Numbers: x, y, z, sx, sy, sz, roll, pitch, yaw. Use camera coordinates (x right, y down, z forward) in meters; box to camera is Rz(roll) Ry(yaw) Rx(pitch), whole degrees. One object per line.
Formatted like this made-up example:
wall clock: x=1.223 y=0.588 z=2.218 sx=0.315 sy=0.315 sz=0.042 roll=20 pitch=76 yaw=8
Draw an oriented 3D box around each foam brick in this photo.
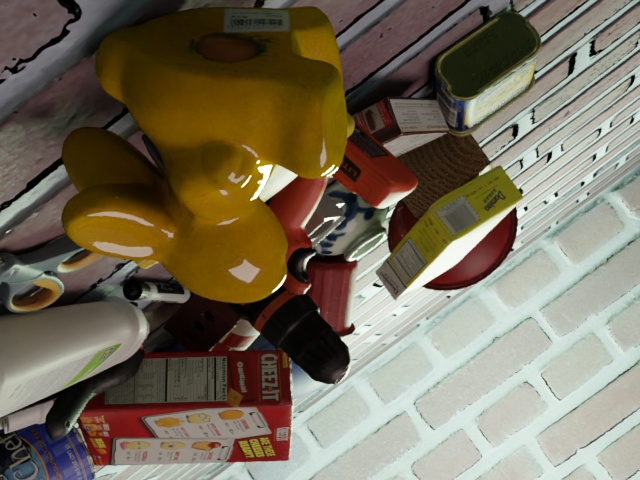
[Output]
foam brick: x=-0.111 y=0.074 z=1.081 sx=0.078 sy=0.053 sz=0.051 roll=-46 pitch=-178 yaw=43

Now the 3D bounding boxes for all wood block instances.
wood block: x=0.124 y=-0.072 z=1.116 sx=0.091 sy=0.090 sz=0.206 roll=-37 pitch=168 yaw=7

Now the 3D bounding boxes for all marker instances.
marker: x=-0.151 y=0.048 z=0.988 sx=0.020 sy=0.020 sz=0.121 roll=-38 pitch=168 yaw=9

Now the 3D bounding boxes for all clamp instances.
clamp: x=-0.218 y=0.131 z=0.969 sx=0.120 sy=0.039 sz=0.171 roll=14 pitch=-147 yaw=42

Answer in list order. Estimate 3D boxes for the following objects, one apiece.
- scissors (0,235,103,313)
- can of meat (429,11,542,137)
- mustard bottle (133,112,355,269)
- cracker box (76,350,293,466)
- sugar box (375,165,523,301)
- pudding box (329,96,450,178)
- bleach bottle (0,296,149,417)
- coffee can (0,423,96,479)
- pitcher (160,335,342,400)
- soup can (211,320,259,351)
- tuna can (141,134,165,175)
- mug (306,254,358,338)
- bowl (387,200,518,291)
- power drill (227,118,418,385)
scissors: x=-0.197 y=0.009 z=0.725 sx=0.096 sy=0.016 sz=0.202 roll=-35 pitch=168 yaw=-11
can of meat: x=0.149 y=-0.151 z=0.968 sx=0.102 sy=0.057 sz=0.084 roll=-35 pitch=166 yaw=-5
mustard bottle: x=-0.066 y=-0.042 z=0.784 sx=0.192 sy=0.058 sz=0.096 roll=-39 pitch=173 yaw=15
cracker box: x=-0.137 y=0.174 z=1.105 sx=0.213 sy=0.072 sz=0.164 roll=-2 pitch=150 yaw=-4
sugar box: x=0.124 y=-0.002 z=1.057 sx=0.093 sy=0.048 sz=0.176 roll=-30 pitch=166 yaw=-22
pudding box: x=0.051 y=-0.091 z=0.930 sx=0.090 sy=0.039 sz=0.113 roll=-26 pitch=175 yaw=28
bleach bottle: x=-0.222 y=0.095 z=0.874 sx=0.103 sy=0.068 sz=0.250 roll=-39 pitch=170 yaw=20
coffee can: x=-0.308 y=0.231 z=1.050 sx=0.140 sy=0.103 sz=0.103 roll=-29 pitch=166 yaw=-28
pitcher: x=-0.088 y=0.152 z=1.297 sx=0.242 sy=0.145 sz=0.149 roll=-19 pitch=129 yaw=-46
soup can: x=-0.087 y=0.075 z=1.151 sx=0.068 sy=0.068 sz=0.102 roll=-24 pitch=163 yaw=-43
tuna can: x=-0.075 y=-0.044 z=0.690 sx=0.034 sy=0.086 sz=0.086 roll=-38 pitch=168 yaw=4
mug: x=0.001 y=0.052 z=1.177 sx=0.117 sy=0.093 sz=0.081 roll=-31 pitch=129 yaw=-69
bowl: x=0.147 y=-0.024 z=1.253 sx=0.162 sy=0.162 sz=0.055 roll=-37 pitch=147 yaw=6
power drill: x=-0.006 y=0.001 z=0.864 sx=0.188 sy=0.184 sz=0.057 roll=-52 pitch=164 yaw=24
